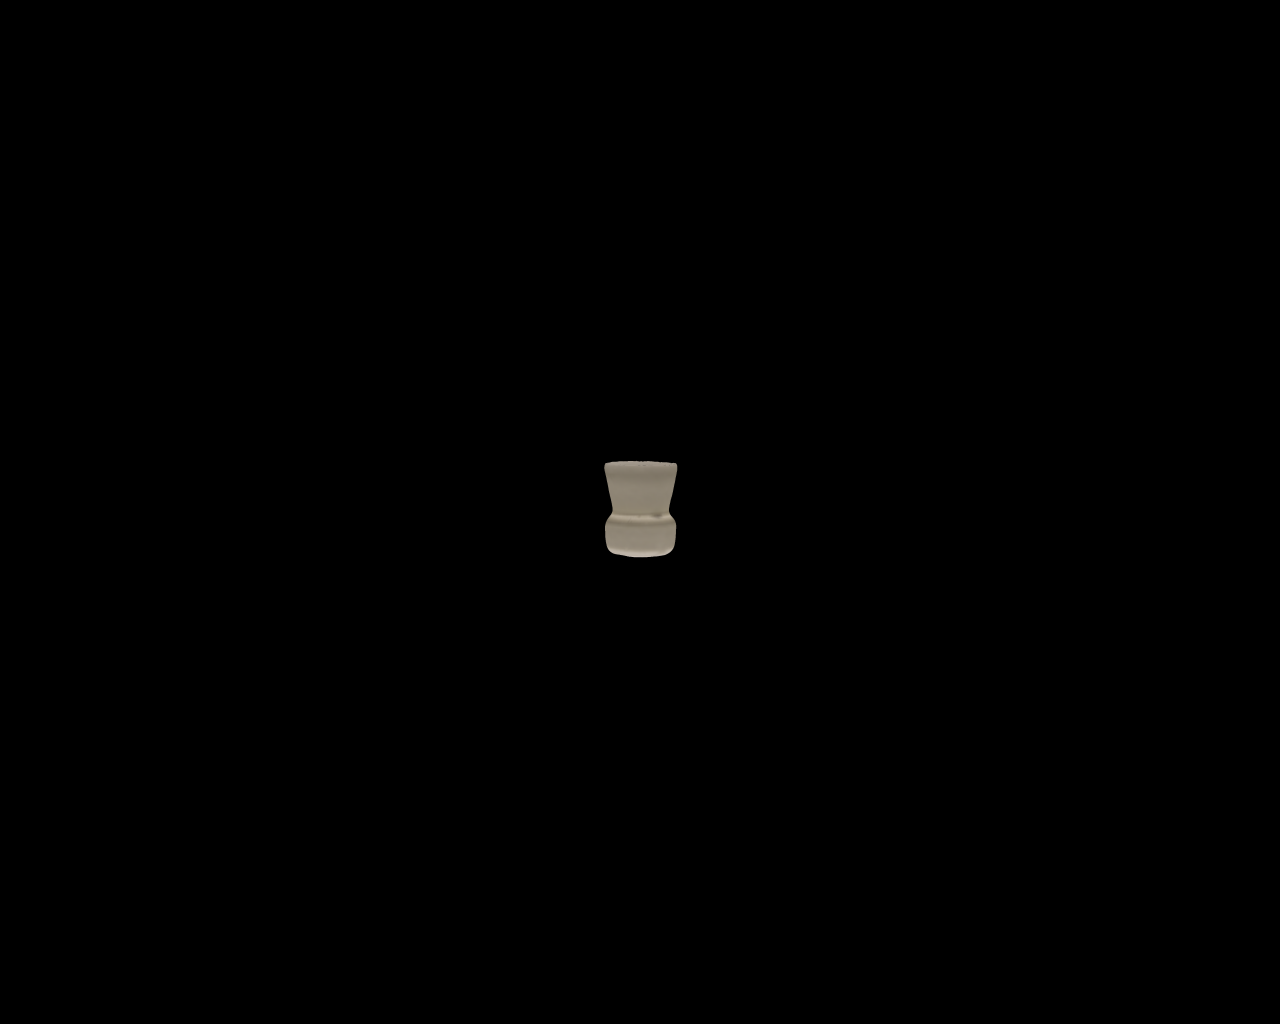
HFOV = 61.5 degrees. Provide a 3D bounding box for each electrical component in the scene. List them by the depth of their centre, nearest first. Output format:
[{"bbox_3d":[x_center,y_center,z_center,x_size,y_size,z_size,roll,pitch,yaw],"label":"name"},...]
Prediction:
[{"bbox_3d":[0.001,-0.003,0.650,0.045,0.055,0.045,0,6,0],"label":"electrical component"}]
